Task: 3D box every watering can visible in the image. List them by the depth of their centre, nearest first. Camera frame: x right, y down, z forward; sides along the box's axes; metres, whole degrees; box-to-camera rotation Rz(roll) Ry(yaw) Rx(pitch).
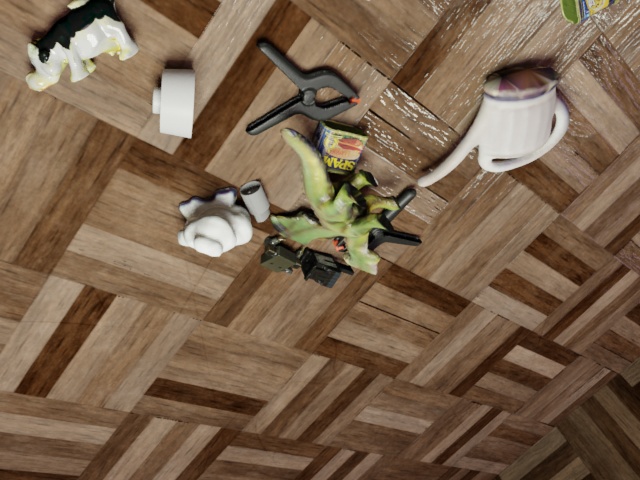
[{"bbox_3d":[0.360,-0.228,1.046,0.349,0.106,0.219,-17,129,-10],"label":"watering can"}]

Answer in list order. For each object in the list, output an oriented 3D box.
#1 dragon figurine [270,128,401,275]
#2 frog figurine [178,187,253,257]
[{"bbox_3d":[0.003,-0.051,1.006,0.240,0.125,0.405,-28,129,35],"label":"dragon figurine"},{"bbox_3d":[-0.190,-0.011,0.948,0.137,0.163,0.120,-1,127,-21],"label":"frog figurine"}]
